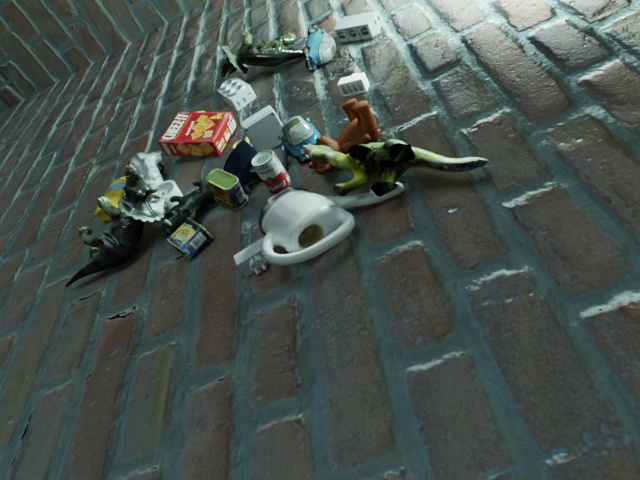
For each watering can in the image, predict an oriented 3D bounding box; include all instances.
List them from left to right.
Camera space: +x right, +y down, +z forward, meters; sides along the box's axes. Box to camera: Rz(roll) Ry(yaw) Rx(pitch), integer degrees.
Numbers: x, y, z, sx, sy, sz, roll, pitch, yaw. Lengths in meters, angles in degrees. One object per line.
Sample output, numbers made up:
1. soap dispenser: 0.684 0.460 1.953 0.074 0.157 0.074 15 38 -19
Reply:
1. watering can: 0.004 -0.059 1.164 0.351 0.102 0.227 -33 38 -22

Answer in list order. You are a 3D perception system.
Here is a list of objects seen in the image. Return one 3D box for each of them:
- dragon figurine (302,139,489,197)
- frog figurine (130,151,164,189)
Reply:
1. dragon figurine: 0.157 -0.195 1.175 0.410 0.120 0.247 1 26 9
2. frog figurine: -0.567 -0.205 1.677 0.135 0.122 0.163 -44 35 43
